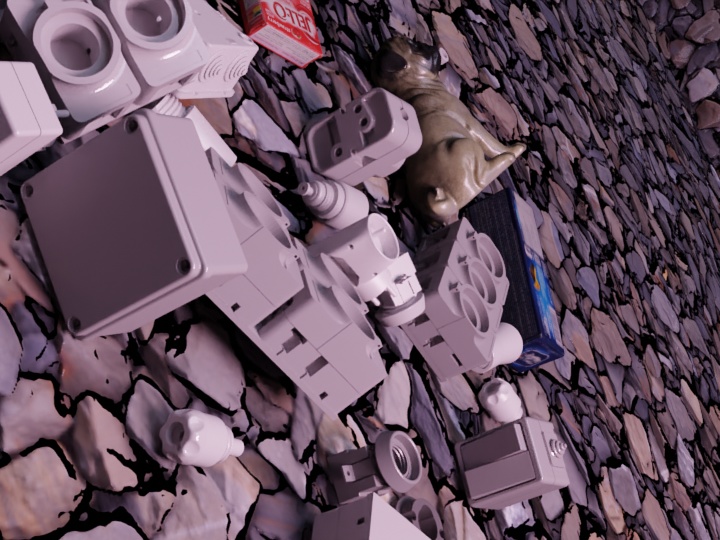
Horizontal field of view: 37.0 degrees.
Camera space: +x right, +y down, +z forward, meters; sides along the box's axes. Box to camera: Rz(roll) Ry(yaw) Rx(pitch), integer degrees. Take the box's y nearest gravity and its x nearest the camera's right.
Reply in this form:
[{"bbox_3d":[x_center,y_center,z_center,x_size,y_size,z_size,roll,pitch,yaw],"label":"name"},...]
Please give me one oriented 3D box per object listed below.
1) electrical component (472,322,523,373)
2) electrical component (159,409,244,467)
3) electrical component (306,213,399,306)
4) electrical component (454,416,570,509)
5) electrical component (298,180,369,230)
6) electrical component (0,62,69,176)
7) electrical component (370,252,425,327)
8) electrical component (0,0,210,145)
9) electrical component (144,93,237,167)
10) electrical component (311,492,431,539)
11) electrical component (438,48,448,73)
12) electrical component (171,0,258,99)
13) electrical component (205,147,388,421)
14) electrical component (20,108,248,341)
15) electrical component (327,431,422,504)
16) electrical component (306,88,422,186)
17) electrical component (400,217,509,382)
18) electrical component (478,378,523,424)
[{"bbox_3d":[0.133,0.081,1.099,0.065,0.044,0.044,-17,82,-57],"label":"electrical component"},{"bbox_3d":[-0.098,0.110,0.694,0.061,0.035,0.035,27,45,-52],"label":"electrical component"},{"bbox_3d":[0.000,0.000,0.904,0.079,0.077,0.043,48,31,-27],"label":"electrical component"},{"bbox_3d":[0.141,0.173,0.974,0.061,0.096,0.061,20,50,-51],"label":"electrical component"},{"bbox_3d":[-0.026,-0.060,0.950,0.078,0.040,0.040,22,48,-51],"label":"electrical component"},{"bbox_3d":[-0.207,-0.088,0.643,0.077,0.066,0.047,-18,83,-62],"label":"electrical component"},{"bbox_3d":[0.029,0.017,0.963,0.048,0.066,0.055,-32,105,-27],"label":"electrical component"},{"bbox_3d":[-0.192,-0.194,0.709,0.105,0.060,0.186,-32,96,-25],"label":"electrical component"},{"bbox_3d":[-0.134,-0.101,0.800,0.081,0.043,0.043,51,31,-22],"label":"electrical component"},{"bbox_3d":[0.027,0.240,0.764,0.150,0.062,0.089,45,33,-31],"label":"electrical component"},{"bbox_3d":[0.071,-0.232,1.233,0.048,0.062,0.048,39,37,-37],"label":"electrical component"},{"bbox_3d":[-0.135,-0.176,0.815,0.100,0.048,0.100,41,20,9],"label":"electrical component"},{"bbox_3d":[-0.060,0.006,0.778,0.186,0.060,0.105,48,9,-26],"label":"electrical component"},{"bbox_3d":[-0.140,-0.026,0.660,0.056,0.109,0.108,-4,71,-63],"label":"electrical component"},{"bbox_3d":[0.013,0.151,0.823,0.066,0.055,0.048,11,57,-56],"label":"electrical component"},{"bbox_3d":[0.006,-0.120,0.995,0.059,0.095,0.053,19,52,-53],"label":"electrical component"},{"bbox_3d":[0.096,0.024,1.061,0.089,0.062,0.150,54,30,-18],"label":"electrical component"},{"bbox_3d":[0.147,0.139,1.079,0.061,0.035,0.035,52,30,-24],"label":"electrical component"}]
